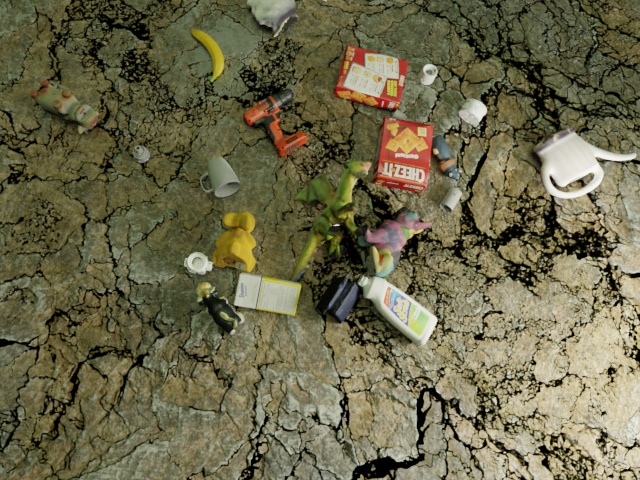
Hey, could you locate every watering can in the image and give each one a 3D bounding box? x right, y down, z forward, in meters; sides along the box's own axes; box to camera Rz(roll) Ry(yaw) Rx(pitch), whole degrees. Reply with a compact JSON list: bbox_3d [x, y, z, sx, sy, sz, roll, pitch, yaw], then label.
[{"bbox_3d":[0.851,-0.274,1.688,0.350,0.102,0.226,-28,79,-13],"label":"watering can"}]

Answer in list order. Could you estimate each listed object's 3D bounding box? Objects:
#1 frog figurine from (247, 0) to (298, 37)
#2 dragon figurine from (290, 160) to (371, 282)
[{"bbox_3d":[-0.163,-0.773,1.703,0.159,0.123,0.137,44,93,-6],"label":"frog figurine"},{"bbox_3d":[0.005,-0.076,1.515,0.407,0.121,0.248,-43,50,12],"label":"dragon figurine"}]
